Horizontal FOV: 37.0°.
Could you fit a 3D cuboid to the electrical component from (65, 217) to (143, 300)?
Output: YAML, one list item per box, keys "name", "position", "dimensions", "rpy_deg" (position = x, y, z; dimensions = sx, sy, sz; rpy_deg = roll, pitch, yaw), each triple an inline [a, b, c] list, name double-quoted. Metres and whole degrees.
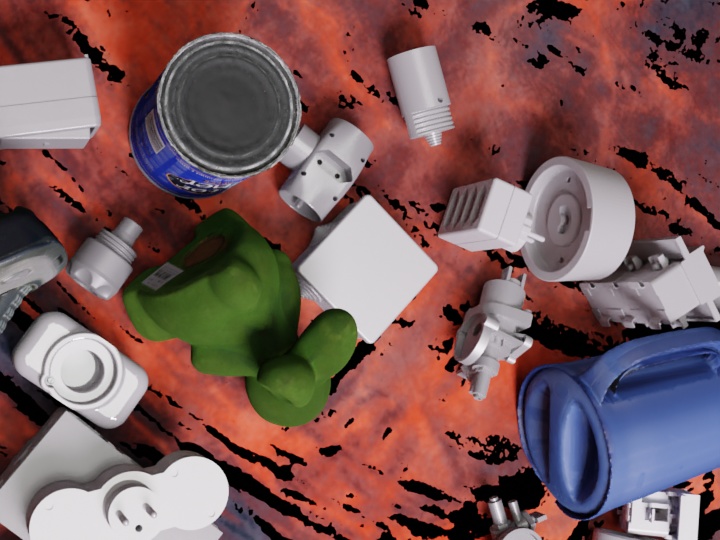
- name: "electrical component"
  position: [-0.192, -0.012, 0.824]
  dimensions: [0.043, 0.043, 0.062]
  rpy_deg: [38, 75, -14]

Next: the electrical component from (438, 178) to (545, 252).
- name: "electrical component"
  position: [0.121, -0.039, 0.917]
  dimensions: [0.076, 0.083, 0.047]
  rpy_deg: [22, 81, -18]

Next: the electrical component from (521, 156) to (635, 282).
- name: "electrical component"
  position: [0.193, -0.042, 0.933]
  dimensions: [0.060, 0.108, 0.108]
  rpy_deg: [5, 86, -26]

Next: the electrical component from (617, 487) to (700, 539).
- name: "electrical component"
  position: [0.267, 0.217, 0.967]
  dimensions: [0.064, 0.081, 0.042]
  rpy_deg: [6, 85, 3]

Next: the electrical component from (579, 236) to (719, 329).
- name: "electrical component"
  position: [0.250, 0.015, 0.941]
  dimensions: [0.063, 0.121, 0.078]
  rpy_deg: [-31, 98, -16]

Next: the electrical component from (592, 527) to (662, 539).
- name: "electrical component"
  position: [0.267, 0.282, 0.973]
  dimensions: [0.138, 0.052, 0.073]
  rpy_deg: [15, 83, -19]

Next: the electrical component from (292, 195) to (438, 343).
- name: "electrical component"
  position: [0.000, 0.000, 0.890]
  dimensions: [0.099, 0.048, 0.099]
  rpy_deg: [46, 74, -12]

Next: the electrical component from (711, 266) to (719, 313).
- name: "electrical component"
  position: [0.319, 0.010, 1.009]
  dimensions: [0.065, 0.044, 0.044]
  rpy_deg: [20, 81, -13]

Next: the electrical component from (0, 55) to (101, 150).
- name: "electrical component"
  position: [-0.246, -0.119, 0.799]
  dimensions: [0.096, 0.062, 0.061]
  rpy_deg: [-10, 91, -20]

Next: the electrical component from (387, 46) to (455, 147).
- name: "electrical component"
  position: [0.054, -0.145, 0.918]
  dimensions: [0.043, 0.043, 0.081]
  rpy_deg: [-17, 93, -20]

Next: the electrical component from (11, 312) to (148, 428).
- name: "electrical component"
  position: [-0.210, 0.075, 0.806]
  dimensions: [0.095, 0.059, 0.053]
  rpy_deg: [37, 76, -15]

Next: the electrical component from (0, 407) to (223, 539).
- name: "electrical component"
  position: [-0.193, 0.183, 0.806]
  dimensions: [0.150, 0.062, 0.089]
  rpy_deg: [42, 75, -14]

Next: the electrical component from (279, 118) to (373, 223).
- name: "electrical component"
  position: [-0.042, -0.093, 0.881]
  dimensions: [0.079, 0.043, 0.077]
  rpy_deg: [38, 76, -13]

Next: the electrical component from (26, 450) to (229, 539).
- name: "electrical component"
  position: [-0.158, 0.166, 0.746]
  dimensions: [0.138, 0.074, 0.052]
  rpy_deg: [-12, 92, -21]
